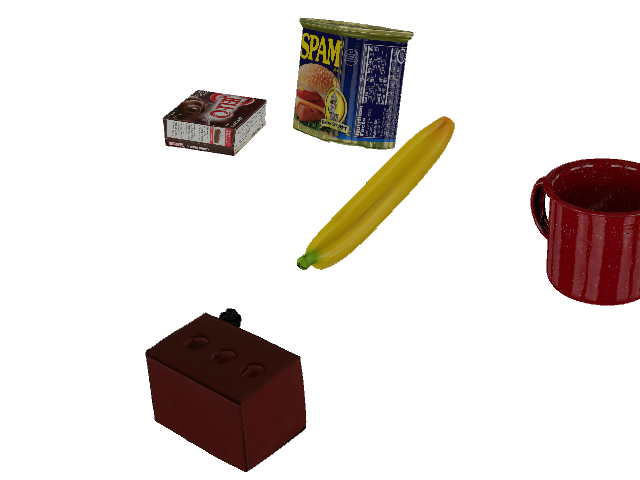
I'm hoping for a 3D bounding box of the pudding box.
[{"bbox_3d":[-0.123,-0.140,1.255,0.090,0.039,0.113,9,29,13],"label":"pudding box"}]

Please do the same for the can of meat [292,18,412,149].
[{"bbox_3d":[0.020,-0.117,0.785,0.057,0.084,0.102,-1,15,-25],"label":"can of meat"}]

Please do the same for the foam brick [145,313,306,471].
[{"bbox_3d":[-0.054,0.086,0.615,0.078,0.051,0.052,21,36,34],"label":"foam brick"}]

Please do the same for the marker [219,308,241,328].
[{"bbox_3d":[-0.082,0.113,0.922,0.020,0.121,0.020,6,27,-3],"label":"marker"}]

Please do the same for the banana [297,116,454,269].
[{"bbox_3d":[0.052,-0.036,0.994,0.037,0.197,0.070,45,-9,-5],"label":"banana"}]

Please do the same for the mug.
[{"bbox_3d":[0.203,-0.009,0.801,0.093,0.081,0.117,-24,35,-32],"label":"mug"}]
